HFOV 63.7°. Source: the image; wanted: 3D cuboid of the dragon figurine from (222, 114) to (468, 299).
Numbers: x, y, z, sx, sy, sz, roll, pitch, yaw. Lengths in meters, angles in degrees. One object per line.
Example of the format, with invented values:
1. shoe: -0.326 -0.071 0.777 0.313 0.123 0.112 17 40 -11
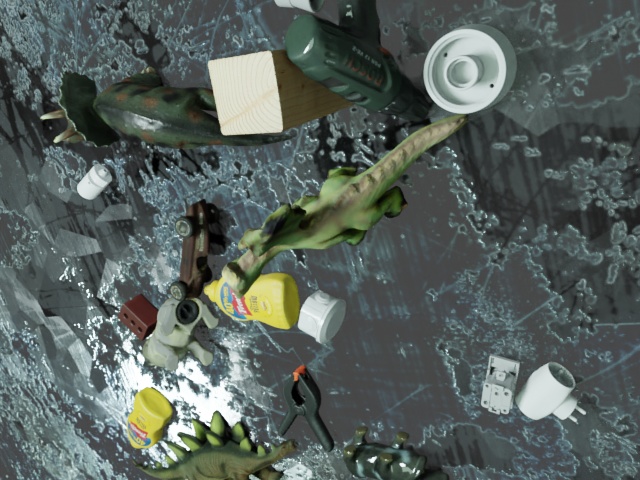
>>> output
1. dragon figurine: 0.002 -0.035 0.699 0.403 0.246 0.123 -41 83 37
